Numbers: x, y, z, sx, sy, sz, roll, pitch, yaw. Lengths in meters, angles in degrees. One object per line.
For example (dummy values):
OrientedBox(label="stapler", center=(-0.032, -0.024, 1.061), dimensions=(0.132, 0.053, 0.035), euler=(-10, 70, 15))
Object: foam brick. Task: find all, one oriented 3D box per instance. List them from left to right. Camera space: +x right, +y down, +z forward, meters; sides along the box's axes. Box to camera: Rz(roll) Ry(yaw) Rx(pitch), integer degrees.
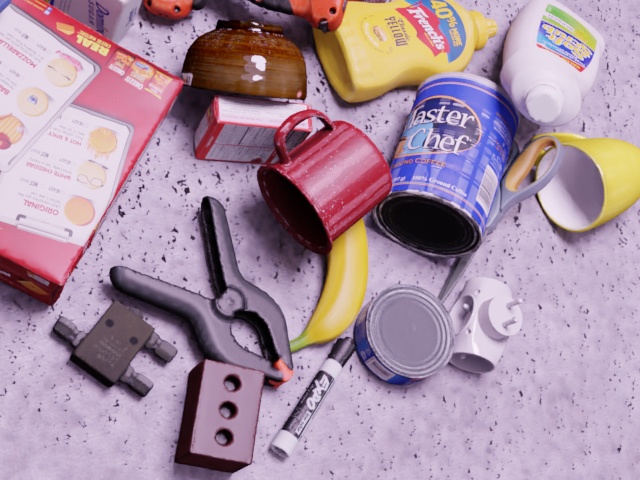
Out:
OrientedBox(label="foam brick", center=(-0.080, 0.141, 0.850), dimensions=(0.053, 0.051, 0.078), euler=(14, 65, -16))

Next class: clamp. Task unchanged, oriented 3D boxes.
OrientedBox(label="clamp", center=(-0.079, 0.046, 0.896), dimensions=(0.171, 0.039, 0.120), euler=(43, 65, -7))

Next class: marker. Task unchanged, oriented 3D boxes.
OrientedBox(label="marker", center=(-0.004, 0.130, 0.903), dimensions=(0.020, 0.020, 0.121), euler=(37, 61, -5))

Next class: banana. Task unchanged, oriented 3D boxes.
OrientedBox(label="banana", center=(0.011, 0.008, 0.947), dimensions=(0.069, 0.037, 0.198), euler=(12, 65, -18))

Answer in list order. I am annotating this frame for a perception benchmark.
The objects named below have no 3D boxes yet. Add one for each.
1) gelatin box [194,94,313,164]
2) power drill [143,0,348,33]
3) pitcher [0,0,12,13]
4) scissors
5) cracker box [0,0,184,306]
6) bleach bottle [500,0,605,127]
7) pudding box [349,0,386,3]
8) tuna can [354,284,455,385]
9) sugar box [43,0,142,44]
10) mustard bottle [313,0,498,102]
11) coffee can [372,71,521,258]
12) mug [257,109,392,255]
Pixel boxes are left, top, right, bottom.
OrientedBox(label="gelatin box", center=(-0.059, -0.097, 0.940), dimensions=(0.089, 0.073, 0.030), euler=(2, 69, -21))
OrientedBox(label="power drill", center=(-0.055, -0.276, 0.967), dimensions=(0.187, 0.057, 0.184), euler=(15, 94, 4))
OrientedBox(label="pitcher", center=(-0.343, -0.146, 0.781), dimensions=(0.149, 0.145, 0.242), euler=(41, 71, 7))
OrientedBox(label="scissors", center=(0.150, -0.029, 1.023), dimensions=(0.201, 0.096, 0.016), euler=(-47, 134, -6))
OrientedBox(label="cracker box", center=(-0.233, -0.078, 0.865), dimensions=(0.164, 0.072, 0.213), euler=(29, 63, -7))
OrientedBox(label="bleach bottle", center=(0.221, -0.160, 1.012), dimensions=(0.102, 0.068, 0.250), euler=(36, 28, -5))
OrientedBox(label="pudding box", center=(0.015, -0.287, 1.068), dimensions=(0.089, 0.039, 0.113), euler=(-11, 76, -26))
OrientedBox(label="tuna can", center=(0.074, 0.084, 0.944), dimensions=(0.086, 0.034, 0.086), euler=(8, 67, -19))
OrientedBox(label="sugar box", center=(-0.235, -0.246, 0.920), dimensions=(0.176, 0.093, 0.048), euler=(36, 61, -6))
OrientedBox(label="mustard bottle", center=(0.094, -0.196, 1.051), dimensions=(0.191, 0.058, 0.096), euler=(-14, 71, -26))
OrientedBox(label="coffee can", center=(0.118, -0.069, 0.983), dimensions=(0.102, 0.103, 0.140), euler=(27, 62, -10))
OrientedBox(label="mug", center=(0.002, -0.057, 0.899), dimensions=(0.081, 0.093, 0.117), euler=(-39, 119, -20))
